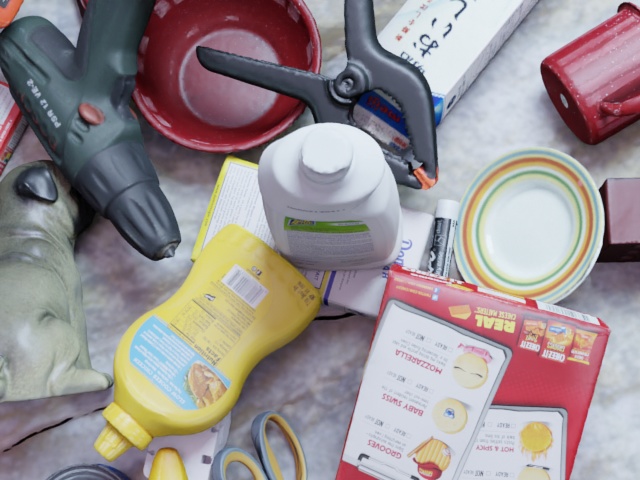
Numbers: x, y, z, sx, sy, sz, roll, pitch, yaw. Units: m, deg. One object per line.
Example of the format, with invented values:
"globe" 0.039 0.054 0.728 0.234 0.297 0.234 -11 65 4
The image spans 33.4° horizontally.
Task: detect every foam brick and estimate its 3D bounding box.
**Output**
"foam brick" 0.242 -0.014 0.832 0.053 0.078 0.051 -1 78 3

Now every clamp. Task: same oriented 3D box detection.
"clamp" 0.027 -0.130 0.816 0.210 0.036 0.165 45 106 3

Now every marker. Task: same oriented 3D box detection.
"marker" 0.095 0.028 0.861 0.020 0.020 0.121 9 82 5

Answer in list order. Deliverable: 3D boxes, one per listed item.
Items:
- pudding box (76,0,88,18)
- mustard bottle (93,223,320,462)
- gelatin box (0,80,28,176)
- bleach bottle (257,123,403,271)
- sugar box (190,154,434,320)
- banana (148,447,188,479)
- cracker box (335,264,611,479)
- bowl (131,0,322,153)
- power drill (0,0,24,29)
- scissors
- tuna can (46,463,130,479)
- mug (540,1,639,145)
"pudding box" -0.188 -0.255 0.894 0.039 0.090 0.113 -10 76 -31
"mustard bottle" -0.094 0.085 0.785 0.096 0.058 0.191 39 76 12
"gelatin box" -0.296 -0.106 0.905 0.089 0.030 0.073 25 83 7
"bleach bottle" 0.013 -0.029 0.714 0.102 0.251 0.068 -3 80 0
"sugar box" -0.006 0.001 0.861 0.176 0.048 0.093 18 81 2
"banana" -0.078 0.247 0.770 0.069 0.037 0.198 -37 79 -4
"cracker box" 0.105 0.141 0.793 0.164 0.072 0.214 14 96 7
"bowl" -0.077 -0.143 0.885 0.162 0.055 0.162 -1 79 3
"power drill" -0.288 -0.241 0.870 0.188 0.057 0.184 15 78 48
"scissors" -0.026 0.231 0.809 0.096 0.016 0.202 -5 73 -43
"tuna can" -0.182 0.218 0.835 0.086 0.034 0.086 -1 79 3
"mug" 0.232 -0.124 0.839 0.081 0.117 0.093 -31 117 2
